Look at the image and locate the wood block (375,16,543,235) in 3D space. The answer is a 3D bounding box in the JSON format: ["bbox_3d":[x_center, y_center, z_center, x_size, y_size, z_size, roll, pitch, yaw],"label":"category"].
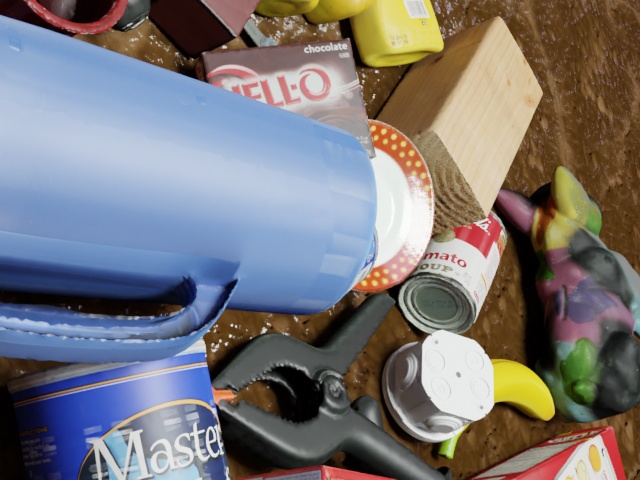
[{"bbox_3d":[0.114,-0.099,0.927,0.090,0.091,0.205,56,40,-21],"label":"wood block"}]

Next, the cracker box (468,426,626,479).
[{"bbox_3d":[0.201,0.263,0.908,0.213,0.072,0.164,-5,81,-54],"label":"cracker box"}]

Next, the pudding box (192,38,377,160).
[{"bbox_3d":[-0.026,-0.089,0.744,0.113,0.039,0.090,-9,83,-22],"label":"pudding box"}]

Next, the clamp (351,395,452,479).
[{"bbox_3d":[0.045,0.198,0.760,0.120,0.039,0.171,46,36,-21],"label":"clamp"}]

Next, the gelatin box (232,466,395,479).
[{"bbox_3d":[-0.006,0.164,0.661,0.073,0.089,0.030,25,57,-46],"label":"gelatin box"}]

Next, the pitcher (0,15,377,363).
[{"bbox_3d":[-0.092,-0.020,0.534,0.242,0.145,0.149,11,92,-32],"label":"pitcher"}]

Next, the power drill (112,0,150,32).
[{"bbox_3d":[-0.131,-0.244,0.695,0.184,0.057,0.187,60,38,-16],"label":"power drill"}]

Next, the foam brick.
[{"bbox_3d":[-0.073,-0.174,0.733,0.051,0.053,0.078,44,54,-27],"label":"foam brick"}]

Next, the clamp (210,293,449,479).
[{"bbox_3d":[0.007,0.116,0.718,0.209,0.036,0.164,-2,62,-46],"label":"clamp"}]

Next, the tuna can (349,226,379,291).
[{"bbox_3d":[-0.005,0.001,0.734,0.033,0.086,0.086,-37,105,-50],"label":"tuna can"}]

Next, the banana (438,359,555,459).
[{"bbox_3d":[0.153,0.137,0.930,0.197,0.037,0.069,-3,102,-51],"label":"banana"}]

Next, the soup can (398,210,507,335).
[{"bbox_3d":[0.111,0.024,0.891,0.068,0.069,0.102,55,40,-22],"label":"soup can"}]

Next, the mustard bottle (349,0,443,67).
[{"bbox_3d":[0.046,-0.249,0.928,0.096,0.058,0.191,-16,89,-51],"label":"mustard bottle"}]

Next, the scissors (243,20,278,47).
[{"bbox_3d":[-0.038,-0.122,0.802,0.201,0.016,0.096,37,49,-38],"label":"scissors"}]

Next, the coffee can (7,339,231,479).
[{"bbox_3d":[-0.096,0.130,0.547,0.102,0.103,0.140,-4,79,-53],"label":"coffee can"}]

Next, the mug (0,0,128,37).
[{"bbox_3d":[-0.171,-0.154,0.584,0.093,0.082,0.117,-40,108,-52],"label":"mug"}]
